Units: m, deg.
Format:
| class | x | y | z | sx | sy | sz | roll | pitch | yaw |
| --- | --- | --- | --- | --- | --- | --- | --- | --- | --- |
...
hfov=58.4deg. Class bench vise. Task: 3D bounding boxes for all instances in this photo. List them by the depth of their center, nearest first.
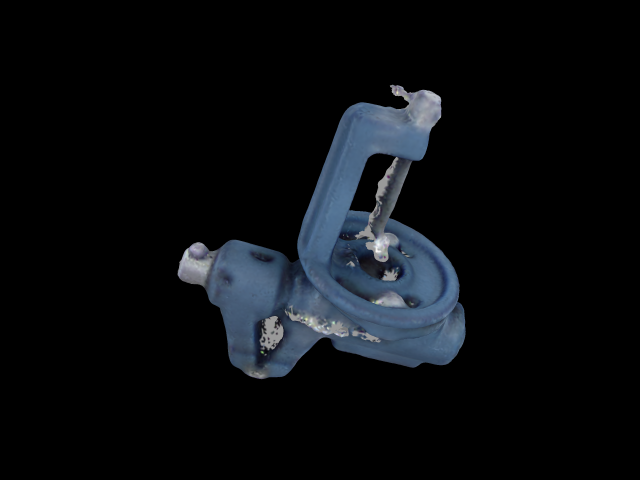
| class | x | y | z | sx | sy | sz | roll | pitch | yaw |
| --- | --- | --- | --- | --- | --- | --- | --- | --- | --- |
| bench vise | 0.007 | 0.008 | 0.391 | 0.207 | 0.220 | 0.121 | -9 | 36 | -12 |
